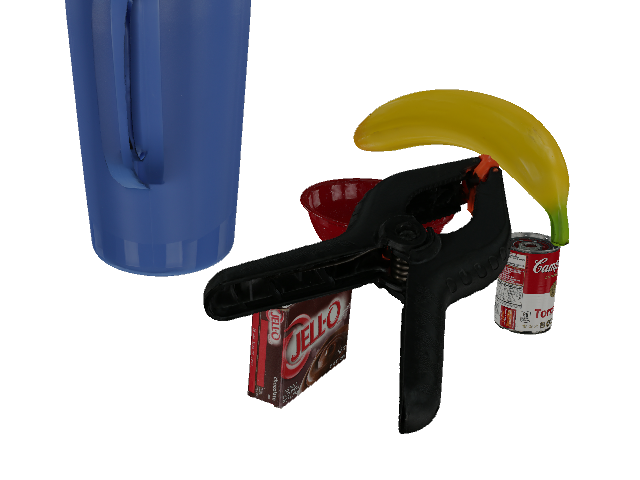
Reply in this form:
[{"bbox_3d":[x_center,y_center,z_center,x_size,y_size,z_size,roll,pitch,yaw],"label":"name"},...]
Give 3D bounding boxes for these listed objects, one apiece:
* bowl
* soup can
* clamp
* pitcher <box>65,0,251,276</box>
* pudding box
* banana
[{"bbox_3d":[0.058,-0.015,1.119,0.162,0.055,0.162,4,21,-2],"label":"bowl"},{"bbox_3d":[0.236,0.049,1.225,0.068,0.102,0.068,2,18,-1],"label":"soup can"},{"bbox_3d":[0.044,0.017,0.502,0.171,0.039,0.120,-34,60,-30],"label":"clamp"},{"bbox_3d":[-0.117,-0.097,0.756,0.149,0.243,0.145,-16,31,-34],"label":"pitcher"},{"bbox_3d":[-0.016,0.075,0.894,0.039,0.090,0.113,16,25,24],"label":"pudding box"},{"bbox_3d":[0.093,-0.064,0.696,0.037,0.070,0.198,19,9,-43],"label":"banana"}]
